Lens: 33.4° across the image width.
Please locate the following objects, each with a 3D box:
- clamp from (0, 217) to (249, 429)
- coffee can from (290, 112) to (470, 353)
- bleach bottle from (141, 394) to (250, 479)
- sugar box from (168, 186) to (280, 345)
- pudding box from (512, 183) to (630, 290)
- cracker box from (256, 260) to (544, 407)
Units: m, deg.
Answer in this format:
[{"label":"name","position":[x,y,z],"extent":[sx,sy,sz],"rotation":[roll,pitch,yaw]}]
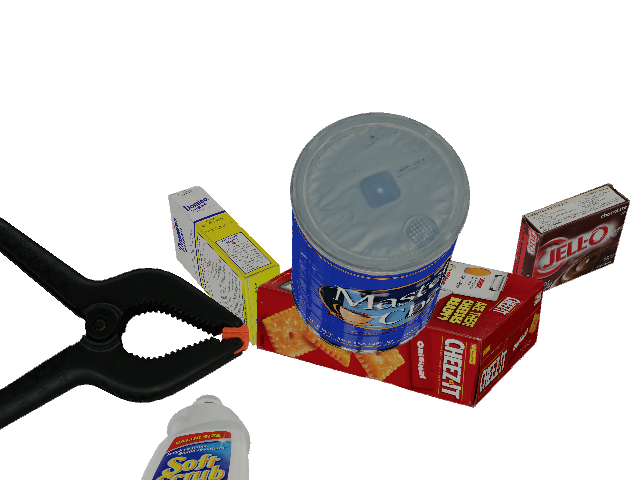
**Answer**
[{"label":"clamp","position":[-0.156,0.054,0.741],"extent":[0.210,0.164,0.036],"rotation":[-4,-19,-4]},{"label":"coffee can","position":[0.032,0.000,0.668],"extent":[0.103,0.103,0.140],"rotation":[0,-25,-1]},{"label":"bleach bottle","position":[-0.111,0.208,0.897],"extent":[0.102,0.068,0.251],"rotation":[-2,24,-1]},{"label":"sugar box","position":[-0.100,0.023,1.127],"extent":[0.048,0.093,0.176],"rotation":[-20,41,-22]},{"label":"pudding box","position":[0.255,-0.001,1.094],"extent":[0.113,0.090,0.039],"rotation":[-22,49,-20]},{"label":"cracker box","position":[0.073,0.069,0.969],"extent":[0.214,0.072,0.163],"rotation":[13,22,27]}]
